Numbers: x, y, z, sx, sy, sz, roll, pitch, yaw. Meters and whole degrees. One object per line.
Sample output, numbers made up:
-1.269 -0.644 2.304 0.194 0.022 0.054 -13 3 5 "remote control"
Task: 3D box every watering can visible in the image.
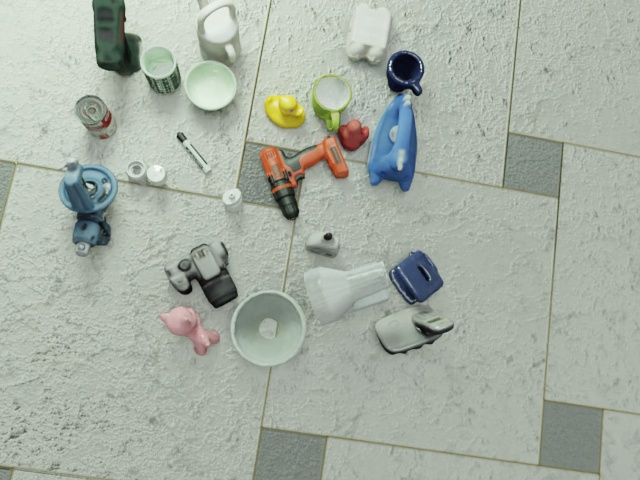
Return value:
-0.242 -0.496 1.319 0.173 0.194 0.101 40 78 1 "watering can"

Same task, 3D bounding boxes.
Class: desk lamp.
0.063 0.103 1.241 0.203 0.213 0.118 -18 82 -9 "desk lamp"

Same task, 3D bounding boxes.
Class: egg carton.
0.122 -0.515 1.428 0.107 0.069 0.150 10 79 -5 "egg carton"

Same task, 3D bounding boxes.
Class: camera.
-0.252 0.086 1.265 0.143 0.100 0.137 -28 84 -10 "camera"

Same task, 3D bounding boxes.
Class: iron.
0.188 -0.254 1.354 0.118 0.141 0.258 9 79 -5 "iron"

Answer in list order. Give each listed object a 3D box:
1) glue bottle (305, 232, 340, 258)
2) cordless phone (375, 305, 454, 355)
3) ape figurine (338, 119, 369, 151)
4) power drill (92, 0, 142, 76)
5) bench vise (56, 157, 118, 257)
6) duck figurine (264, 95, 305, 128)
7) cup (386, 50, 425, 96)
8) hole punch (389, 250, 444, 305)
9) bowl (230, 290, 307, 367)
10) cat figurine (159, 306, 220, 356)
0.012 0.005 1.273 0.078 0.173 0.037 18 79 -3 "glue bottle"
0.208 0.197 1.257 0.148 0.185 0.094 -21 83 -9 "cordless phone"
0.080 -0.258 1.368 0.078 0.092 0.076 21 79 -2 "ape figurine"
-0.457 -0.473 1.283 0.075 0.208 0.230 -2 80 -6 "power drill"
-0.484 -0.078 1.206 0.121 0.219 0.207 -15 82 -9 "bench vise"
-0.082 -0.317 1.362 0.104 0.086 0.077 27 78 -1 "duck figurine"
0.208 -0.392 1.404 0.092 0.095 0.118 -30 85 -10 "cup"
0.227 0.083 1.326 0.101 0.091 0.108 -35 86 -11 "hole punch"
-0.114 0.198 1.275 0.167 0.074 0.167 1 80 -6 "bowl"
-0.281 0.191 1.235 0.128 0.117 0.067 43 79 2 "cat figurine"
